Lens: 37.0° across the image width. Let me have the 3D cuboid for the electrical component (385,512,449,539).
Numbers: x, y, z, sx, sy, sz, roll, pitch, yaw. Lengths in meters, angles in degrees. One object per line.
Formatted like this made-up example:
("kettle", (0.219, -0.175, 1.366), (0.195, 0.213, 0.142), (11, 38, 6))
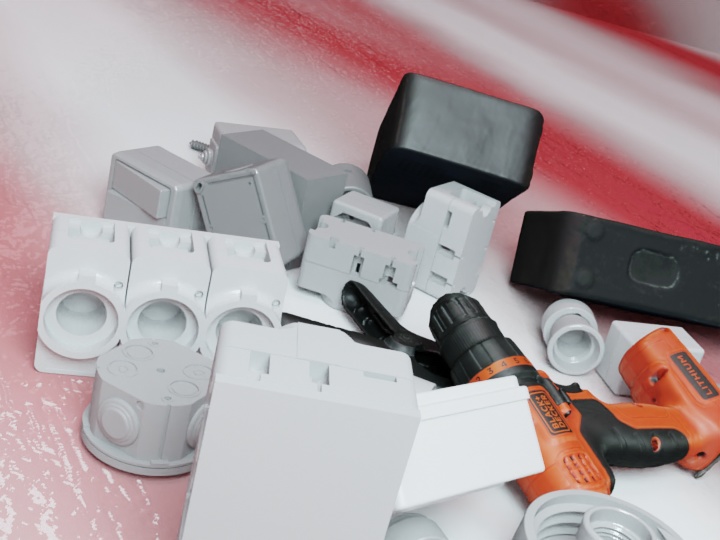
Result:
("electrical component", (0.033, 0.158, 0.554), (0.045, 0.045, 0.055), (1, 27, -28))

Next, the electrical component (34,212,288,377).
("electrical component", (-0.130, 0.024, 0.704), (0.150, 0.089, 0.061), (7, 25, -16))

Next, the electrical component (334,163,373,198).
("electrical component", (-0.014, -0.066, 1.015), (0.055, 0.055, 0.047), (8, 28, -14))

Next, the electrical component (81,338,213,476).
("electrical component", (-0.121, 0.080, 0.633), (0.080, 0.051, 0.080), (12, 24, -5))

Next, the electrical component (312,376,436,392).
("electrical component", (0.001, 0.088, 0.692), (0.077, 0.044, 0.079), (20, 24, 12))

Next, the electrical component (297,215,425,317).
("electrical component", (0.000, 0.000, 0.872), (0.089, 0.055, 0.050), (17, 24, 7))

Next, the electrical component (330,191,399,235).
("electrical component", (0.006, -0.032, 0.935), (0.047, 0.065, 0.077), (22, 25, 18))

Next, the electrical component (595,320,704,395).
("electrical component", (0.234, 0.080, 0.838), (0.066, 0.047, 0.076), (6, 25, -18))

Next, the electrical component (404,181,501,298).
("electrical component", (0.075, -0.026, 0.930), (0.056, 0.089, 0.050), (27, 27, 27))

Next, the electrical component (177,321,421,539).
("electrical component", (-0.035, 0.105, 0.502), (0.089, 0.150, 0.061), (11, 25, -8))

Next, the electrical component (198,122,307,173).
("electrical component", (-0.106, -0.100, 1.027), (0.096, 0.061, 0.061), (3, 26, -23))

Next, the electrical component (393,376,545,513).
("electrical component", (0.025, 0.102, 0.595), (0.109, 0.056, 0.109), (-5, -13, -38))

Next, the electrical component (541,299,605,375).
("electrical component", (0.170, 0.053, 0.866), (0.045, 0.045, 0.055), (13, 23, -3))

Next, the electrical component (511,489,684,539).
("electrical component", (0.131, 0.163, 0.579), (0.108, 0.060, 0.108), (12, 24, -5))

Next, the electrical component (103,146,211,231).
("electrical component", (-0.174, -0.062, 0.904), (0.096, 0.061, 0.061), (28, 27, 29))

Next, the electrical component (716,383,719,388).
("electrical component", (0.292, 0.109, 0.815), (0.078, 0.040, 0.040), (9, 24, -12))

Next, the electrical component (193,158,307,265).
("electrical component", (-0.084, -0.038, 0.872), (0.062, 0.096, 0.061), (-8, 13, 27))
